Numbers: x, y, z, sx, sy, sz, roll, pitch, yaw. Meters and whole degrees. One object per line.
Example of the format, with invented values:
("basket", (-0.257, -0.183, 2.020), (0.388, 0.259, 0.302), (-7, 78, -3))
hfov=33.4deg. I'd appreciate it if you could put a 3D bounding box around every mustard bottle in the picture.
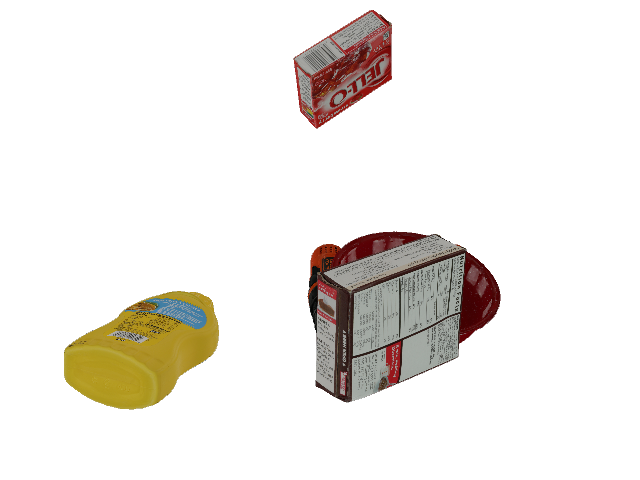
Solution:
("mustard bottle", (-0.150, 0.091, 0.997), (0.096, 0.058, 0.191), (10, 20, 18))

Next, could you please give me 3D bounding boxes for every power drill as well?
("power drill", (0.079, 0.057, 1.228), (0.187, 0.057, 0.184), (-1, 28, -1))

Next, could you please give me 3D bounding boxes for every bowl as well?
("bowl", (0.085, 0.059, 1.010), (0.162, 0.055, 0.162), (6, 34, -4))

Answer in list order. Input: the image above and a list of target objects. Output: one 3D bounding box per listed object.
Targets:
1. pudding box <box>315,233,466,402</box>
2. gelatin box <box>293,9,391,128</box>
("pudding box", (0.050, 0.053, 0.745), (0.113, 0.090, 0.039), (-18, 29, -37))
("gelatin box", (0.022, -0.148, 0.927), (0.089, 0.030, 0.073), (-34, -26, -15))
